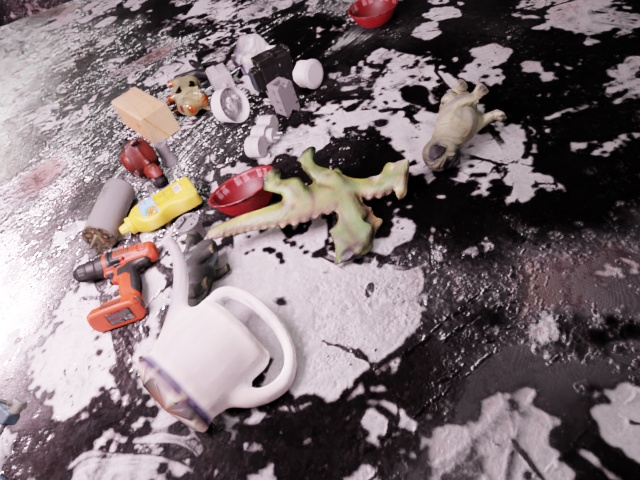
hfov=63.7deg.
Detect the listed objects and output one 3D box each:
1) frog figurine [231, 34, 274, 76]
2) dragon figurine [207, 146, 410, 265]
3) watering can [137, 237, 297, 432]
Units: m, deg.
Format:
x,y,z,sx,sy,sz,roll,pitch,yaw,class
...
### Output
x,y,z,sx,sy,sz,roll,pitch,yaw,class
-0.170,-0.559,1.542,0.159,0.135,0.125,-7,62,15,frog figurine
0.003,-0.051,1.012,0.413,0.119,0.247,-35,54,-13,dragon figurine
-0.203,0.156,0.850,0.351,0.101,0.227,37,63,20,watering can
